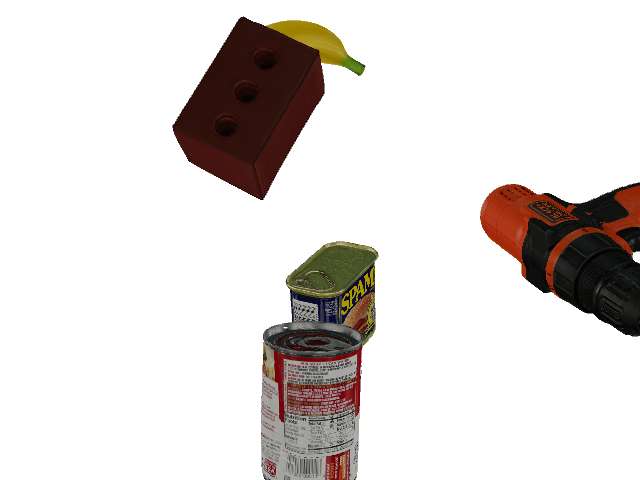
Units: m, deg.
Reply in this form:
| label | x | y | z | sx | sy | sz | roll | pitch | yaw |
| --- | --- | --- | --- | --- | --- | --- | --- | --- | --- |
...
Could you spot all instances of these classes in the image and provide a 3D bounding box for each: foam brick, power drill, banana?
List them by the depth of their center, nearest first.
| label | x | y | z | sx | sy | sz | roll | pitch | yaw |
| --- | --- | --- | --- | --- | --- | --- | --- | --- | --- |
| foam brick | -0.039 | -0.074 | 0.599 | 0.053 | 0.078 | 0.051 | 26 | -13 | 11 |
| power drill | 0.229 | -0.004 | 0.736 | 0.187 | 0.057 | 0.185 | -12 | 29 | -19 |
| banana | -0.029 | -0.174 | 0.985 | 0.070 | 0.037 | 0.197 | 38 | 31 | 20 |

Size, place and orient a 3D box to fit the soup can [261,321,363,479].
| label | x | y | z | sx | sy | sz | roll | pitch | yaw |
| --- | --- | --- | --- | --- | --- | --- | --- | --- | --- |
| soup can | -0.006 | 0.113 | 0.727 | 0.068 | 0.102 | 0.068 | 1 | 13 | 0 |

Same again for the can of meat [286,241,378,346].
| label | x | y | z | sx | sy | sz | roll | pitch | yaw |
| --- | --- | --- | --- | --- | --- | --- | --- | --- | --- |
| can of meat | 0.013 | 0.061 | 0.984 | 0.058 | 0.084 | 0.101 | 11 | 28 | 25 |
